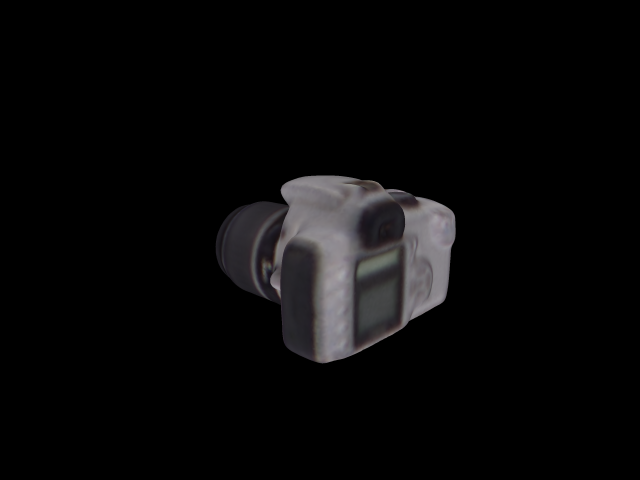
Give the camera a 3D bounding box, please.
[{"bbox_3d":[0.004,0.001,0.400,0.136,0.101,0.144,14,22,40],"label":"camera"}]
